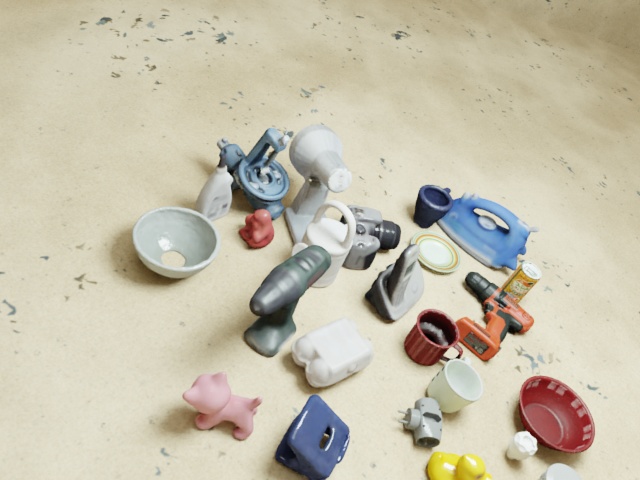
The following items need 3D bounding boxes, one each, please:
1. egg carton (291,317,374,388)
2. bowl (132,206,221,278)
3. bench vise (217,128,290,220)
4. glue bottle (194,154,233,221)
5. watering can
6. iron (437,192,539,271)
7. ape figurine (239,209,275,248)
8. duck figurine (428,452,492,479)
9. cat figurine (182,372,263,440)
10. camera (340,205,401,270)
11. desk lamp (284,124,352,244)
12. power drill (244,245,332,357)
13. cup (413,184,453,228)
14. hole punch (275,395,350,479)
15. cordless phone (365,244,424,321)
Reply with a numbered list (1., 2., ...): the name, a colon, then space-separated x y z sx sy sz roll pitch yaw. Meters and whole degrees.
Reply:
1. egg carton: 0.025 0.210 1.064 0.151 0.069 0.107 -20 58 -36
2. bowl: -0.281 0.017 1.113 0.168 0.074 0.167 12 44 -12
3. bench vise: -0.149 -0.167 1.244 0.207 0.219 0.122 28 43 4
4. glue bottle: -0.214 -0.111 1.195 0.078 0.173 0.037 -24 60 -38
5. watering can: 0.012 0.006 1.166 0.101 0.194 0.173 27 43 3
6. iron: 0.410 -0.045 1.428 0.258 0.141 0.119 36 44 12
7. ape figurine: -0.129 -0.030 1.213 0.076 0.092 0.078 15 44 -10
8. duck figurine: 0.241 0.391 0.971 0.104 0.086 0.078 32 44 8
9. cat figurine: -0.153 0.253 0.908 0.128 0.117 0.067 15 44 -10
10. camera: 0.118 -0.012 1.297 0.137 0.101 0.143 9 45 -15
11. desk lamp: -0.001 -0.118 1.266 0.118 0.213 0.203 -1 49 -24
12. power drill: -0.067 0.112 1.018 0.075 0.208 0.230 34 44 10
13. cup: 0.281 -0.083 1.442 0.091 0.095 0.118 41 46 17
14. hole punch: -0.003 0.322 0.927 0.101 0.091 0.109 29 43 5
15. cordless phone: 0.183 0.067 1.187 0.094 0.185 0.148 38 45 15
